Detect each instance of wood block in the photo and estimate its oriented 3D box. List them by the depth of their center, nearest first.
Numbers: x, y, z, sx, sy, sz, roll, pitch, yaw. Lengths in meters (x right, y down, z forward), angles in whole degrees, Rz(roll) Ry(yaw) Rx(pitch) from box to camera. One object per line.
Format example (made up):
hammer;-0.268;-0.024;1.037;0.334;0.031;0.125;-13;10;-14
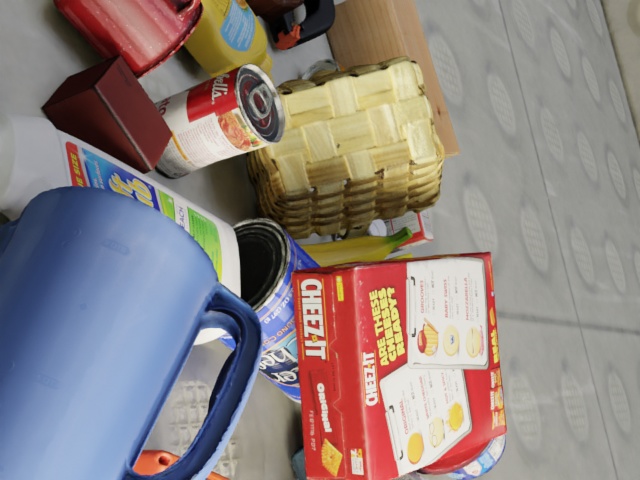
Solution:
wood block;0.085;-0.187;1.270;0.090;0.090;0.206;-11;84;-64

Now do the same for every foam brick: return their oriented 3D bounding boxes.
foam brick;-0.157;-0.088;0.800;0.078;0.051;0.053;58;29;-26

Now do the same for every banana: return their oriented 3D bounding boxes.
banana;-0.010;0.013;0.980;0.197;0.070;0.037;-7;50;-34

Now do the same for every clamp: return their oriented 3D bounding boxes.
clamp;-0.010;-0.284;1.180;0.164;0.036;0.210;27;51;-30

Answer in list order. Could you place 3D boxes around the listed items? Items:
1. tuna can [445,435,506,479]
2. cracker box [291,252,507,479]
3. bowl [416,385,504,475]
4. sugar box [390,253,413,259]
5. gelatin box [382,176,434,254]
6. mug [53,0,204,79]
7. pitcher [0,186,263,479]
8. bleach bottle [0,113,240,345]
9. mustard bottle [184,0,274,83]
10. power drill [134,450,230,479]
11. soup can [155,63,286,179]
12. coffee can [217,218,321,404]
tuna can;0.159;0.219;1.168;0.033;0.086;0.086;53;33;-35
cracker box;0.069;0.096;0.873;0.213;0.072;0.164;-4;90;-52
bowl;0.129;0.159;1.085;0.161;0.055;0.162;3;82;-21
sugar box;0.092;0.108;1.154;0.093;0.048;0.176;-19;90;-63
gelatin box;0.081;-0.032;1.186;0.030;0.073;0.089;16;60;-59
mug;-0.142;-0.185;0.821;0.081;0.117;0.093;48;48;-31
pitcher;-0.145;0.100;0.596;0.145;0.149;0.242;47;44;-31
bleach bottle;-0.157;-0.011;0.745;0.250;0.068;0.102;33;45;-48
mustard bottle;-0.100;-0.204;0.968;0.191;0.058;0.096;49;31;-37
power drill;-0.112;0.233;0.675;0.184;0.057;0.187;42;46;-53
soup can;-0.089;-0.096;0.876;0.068;0.102;0.068;39;42;-47
coffee can;-0.031;0.062;0.889;0.140;0.103;0.103;45;38;-42
